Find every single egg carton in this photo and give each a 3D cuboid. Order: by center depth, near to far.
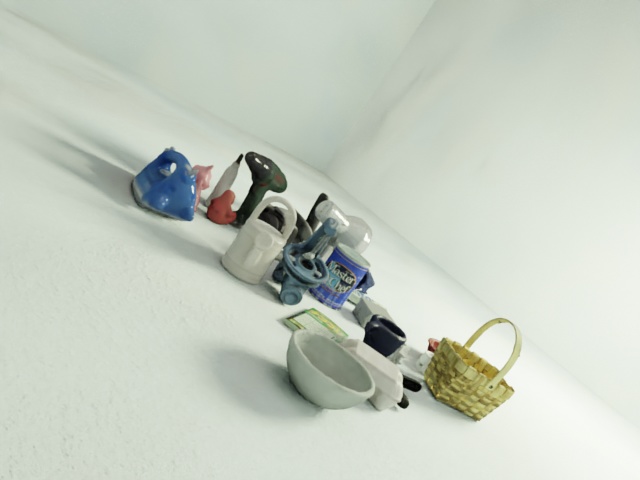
[{"bbox_3d":[0.091,0.254,1.093,0.150,0.069,0.107,34,11,0],"label":"egg carton"}]

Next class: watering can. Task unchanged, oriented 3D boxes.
[{"bbox_3d":[-0.122,-0.004,1.243,0.101,0.194,0.172,27,13,-31],"label":"watering can"}]

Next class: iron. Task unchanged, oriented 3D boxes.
[{"bbox_3d":[-0.352,-0.149,1.326,0.119,0.141,0.257,24,15,-41],"label":"iron"}]

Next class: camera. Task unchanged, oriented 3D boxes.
[{"bbox_3d":[-0.145,-0.056,1.627,0.142,0.100,0.137,40,13,26],"label":"camera"}]

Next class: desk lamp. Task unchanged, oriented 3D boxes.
[{"bbox_3d":[0.014,0.005,1.534,0.204,0.213,0.117,24,15,-42],"label":"desk lamp"}]

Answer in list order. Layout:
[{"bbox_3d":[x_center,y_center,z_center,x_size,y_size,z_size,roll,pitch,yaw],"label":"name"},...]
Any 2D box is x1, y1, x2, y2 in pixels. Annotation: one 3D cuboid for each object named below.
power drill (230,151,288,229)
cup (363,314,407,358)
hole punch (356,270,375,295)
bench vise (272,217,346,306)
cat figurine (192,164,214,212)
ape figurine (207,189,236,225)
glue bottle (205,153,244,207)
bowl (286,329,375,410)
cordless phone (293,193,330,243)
[{"bbox_3d":[-0.182,-0.133,1.569,0.075,0.208,0.230,38,12,20],"label":"power drill"},{"bbox_3d":[0.121,0.222,1.247,0.118,0.095,0.091,22,16,-45],"label":"cup"},{"bbox_3d":[0.114,0.100,1.736,0.108,0.091,0.101,42,14,33],"label":"hole punch"},{"bbox_3d":[-0.034,0.023,1.312,0.122,0.219,0.207,27,13,-31],"label":"bench vise"},{"bbox_3d":[-0.317,-0.148,1.480,0.067,0.117,0.127,31,12,-17],"label":"cat figurine"},{"bbox_3d":[-0.250,-0.089,1.491,0.077,0.092,0.076,38,12,19],"label":"ape figurine"},{"bbox_3d":[-0.257,-0.164,1.574,0.037,0.173,0.078,30,12,-18],"label":"glue bottle"},{"bbox_3d":[0.005,0.227,0.950,0.167,0.074,0.167,33,11,-7],"label":"bowl"},{"bbox_3d":[-0.039,-0.079,1.804,0.094,0.185,0.147,25,15,-40],"label":"cordless phone"}]
